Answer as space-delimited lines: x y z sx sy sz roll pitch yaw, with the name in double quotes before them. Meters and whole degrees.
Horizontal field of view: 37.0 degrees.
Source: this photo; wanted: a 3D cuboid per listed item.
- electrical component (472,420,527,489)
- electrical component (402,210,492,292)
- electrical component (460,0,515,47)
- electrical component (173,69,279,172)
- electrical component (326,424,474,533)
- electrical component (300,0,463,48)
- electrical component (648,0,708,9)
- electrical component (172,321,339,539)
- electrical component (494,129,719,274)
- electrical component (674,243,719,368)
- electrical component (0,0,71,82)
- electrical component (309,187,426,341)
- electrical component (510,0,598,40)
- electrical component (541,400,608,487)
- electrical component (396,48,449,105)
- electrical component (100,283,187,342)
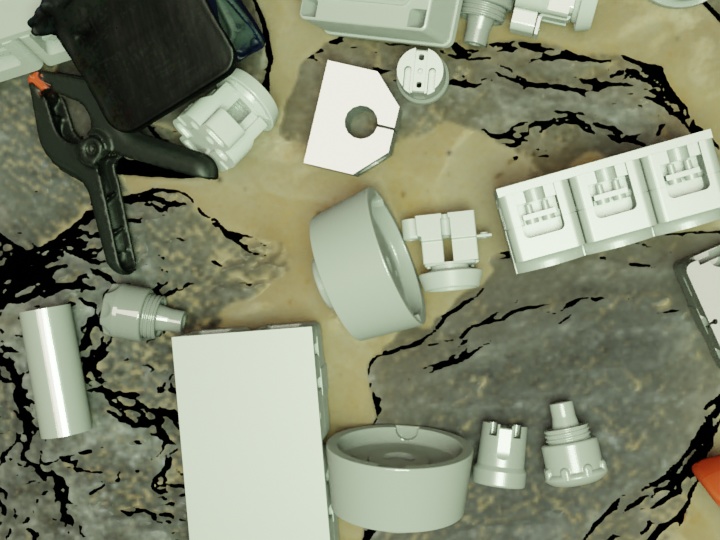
"electrical component" 0.107 0.139 0.815 0.040 0.040 0.046 7 86 6
"electrical component" 0.067 -0.013 0.811 0.066 0.048 0.055 -6 84 6
"electrical component" 0.093 -0.199 0.802 0.043 0.043 0.062 14 94 5
"electrical component" -0.099 -0.114 0.811 0.058 0.078 0.057 46 71 -16
"electrical component" 0.028 0.158 0.792 0.108 0.108 0.060 2 98 6
"electrical component" 0.022 -0.225 0.784 0.109 0.056 0.108 13 94 28
"electrical component" 0.236 -0.234 0.782 0.080 0.051 0.080 0 92 6
"electrical component" -0.076 0.137 0.823 0.105 0.060 0.186 -5 92 6
"electrical component" 0.178 -0.047 0.775 0.150 0.089 0.061 -16 90 6
"electrical component" 0.273 0.027 0.785 0.050 0.056 0.089 -24 90 6
"electrical component" -0.281 -0.196 0.824 0.150 0.061 0.089 -16 73 6
"electrical component" 0.000 0.000 0.789 0.060 0.108 0.108 -21 90 13
"electrical component" 0.147 -0.207 0.789 0.057 0.058 0.078 14 93 8
"electrical component" 0.157 0.130 0.807 0.048 0.048 0.062 -12 84 6
"electrical component" 0.046 -0.146 0.807 0.040 0.046 0.040 0 93 6
"electrical component" -0.167 0.035 0.837 0.062 0.043 0.043 10 93 4
